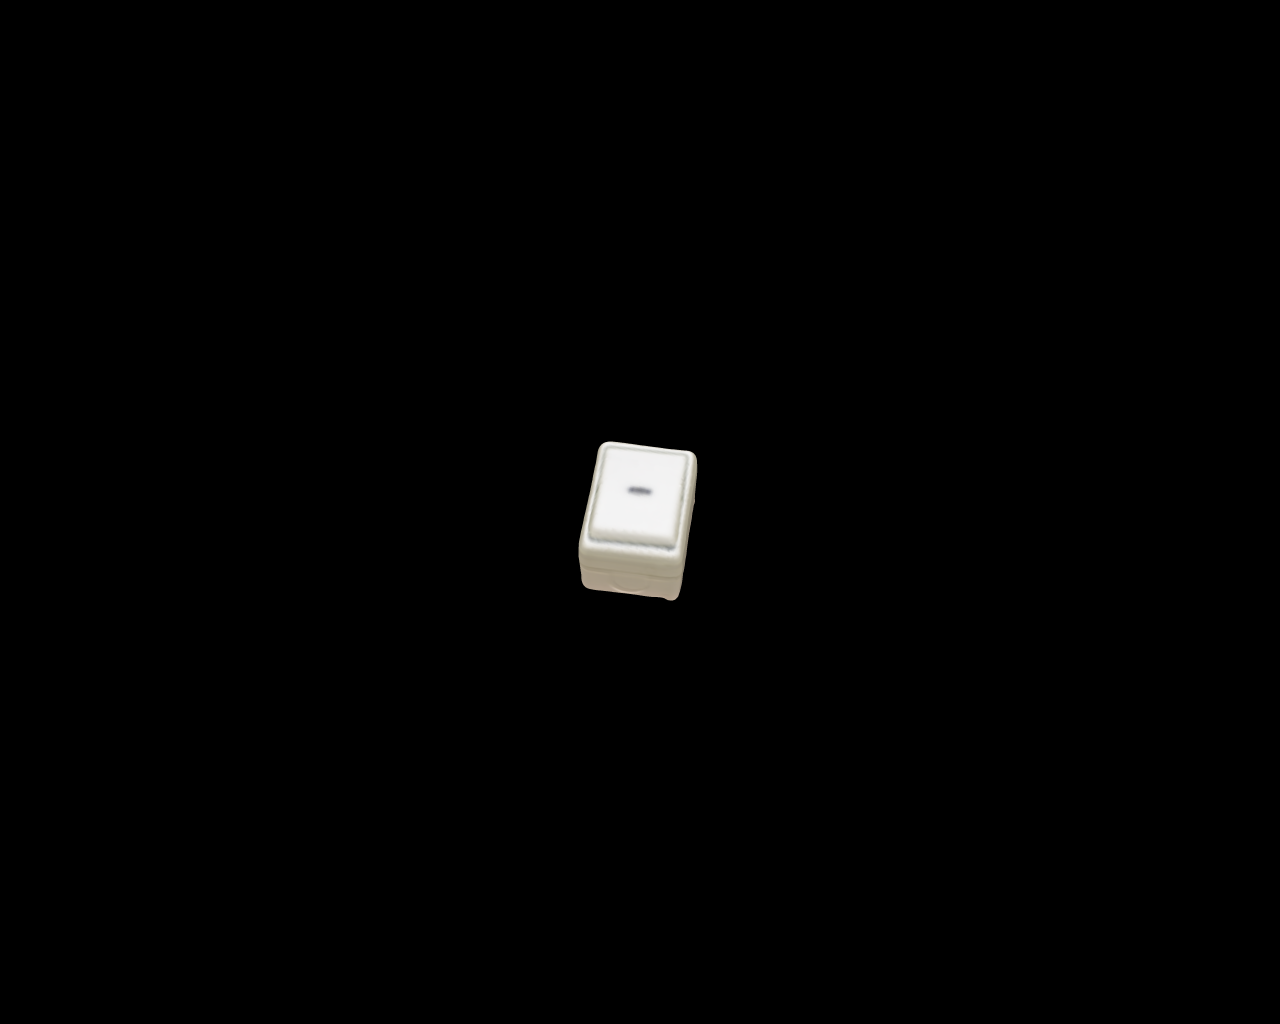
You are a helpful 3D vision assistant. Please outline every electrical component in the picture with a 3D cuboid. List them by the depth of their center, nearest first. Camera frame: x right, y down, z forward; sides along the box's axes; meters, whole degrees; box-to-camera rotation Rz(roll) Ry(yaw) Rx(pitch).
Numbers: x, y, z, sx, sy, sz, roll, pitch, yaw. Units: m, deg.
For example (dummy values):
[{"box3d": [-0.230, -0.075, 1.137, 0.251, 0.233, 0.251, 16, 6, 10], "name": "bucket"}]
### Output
[{"box3d": [0.001, -0.003, 0.650, 0.062, 0.096, 0.061, 7, -32, 5], "name": "electrical component"}]
